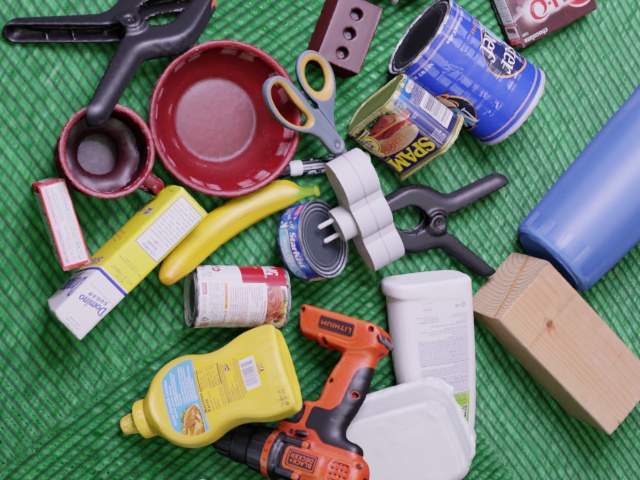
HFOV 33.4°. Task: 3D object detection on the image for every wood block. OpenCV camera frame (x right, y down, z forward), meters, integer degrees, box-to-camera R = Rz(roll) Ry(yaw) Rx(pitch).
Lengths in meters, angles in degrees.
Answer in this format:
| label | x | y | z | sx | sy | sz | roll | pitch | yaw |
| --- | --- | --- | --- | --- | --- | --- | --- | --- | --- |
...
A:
| label | x | y | z | sx | sy | sz | roll | pitch | yaw |
| --- | --- | --- | --- | --- | --- | --- | --- | --- | --- |
| wood block | 0.282 | 0.120 | 1.247 | 0.206 | 0.090 | 0.091 | 45 | 82 | -17 |

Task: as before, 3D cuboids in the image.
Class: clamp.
| label | x | y | z | sx | sy | sz | roll | pitch | yaw |
| --- | --- | --- | --- | --- | --- | --- | --- | --- | --- |
| clamp | -0.197 | -0.209 | 1.061 | 0.165 | 0.036 | 0.209 | 38 | 60 | 23 |
| clamp | 0.137 | -0.031 | 1.210 | 0.171 | 0.039 | 0.120 | 13 | 90 | -19 |

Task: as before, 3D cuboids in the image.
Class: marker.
| label | x | y | z | sx | sy | sz | roll | pitch | yaw |
| --- | --- | --- | --- | --- | --- | --- | --- | --- | --- |
| marker | -0.004 | -0.081 | 1.169 | 0.121 | 0.020 | 0.020 | -8 | 98 | -18 |

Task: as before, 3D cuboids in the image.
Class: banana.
| label | x | y | z | sx | sy | sz | roll | pitch | yaw |
| --- | --- | --- | --- | --- | --- | --- | --- | --- | --- |
| banana | -0.095 | -0.016 | 1.115 | 0.197 | 0.070 | 0.037 | -34 | 108 | -21 |

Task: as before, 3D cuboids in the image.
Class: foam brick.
| label | x | y | z | sx | sy | sz | roll | pitch | yaw |
| --- | --- | --- | --- | --- | --- | --- | --- | --- | --- |
| foam brick | 0.024 | -0.220 | 1.148 | 0.053 | 0.051 | 0.078 | 20 | 89 | -19 |

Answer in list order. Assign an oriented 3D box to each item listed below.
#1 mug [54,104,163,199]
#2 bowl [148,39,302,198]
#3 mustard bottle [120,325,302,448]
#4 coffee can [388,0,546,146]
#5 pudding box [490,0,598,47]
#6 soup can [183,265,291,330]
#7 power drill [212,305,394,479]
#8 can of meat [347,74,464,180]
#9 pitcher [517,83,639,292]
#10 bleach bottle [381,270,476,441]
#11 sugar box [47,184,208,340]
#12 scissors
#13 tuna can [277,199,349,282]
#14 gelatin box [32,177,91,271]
| label | x | y | z | sx | sy | sz | roll | pitch | yaw |
| --- | --- | --- | --- | --- | --- | --- | --- | --- | --- |
| mug | -0.209 | -0.080 | 1.065 | 0.117 | 0.082 | 0.093 | 30 | 79 | -19 |
| bowl | -0.103 | -0.126 | 1.113 | 0.162 | 0.055 | 0.162 | -2 | 96 | -18 |
| mustard bottle | -0.120 | 0.164 | 1.114 | 0.192 | 0.058 | 0.096 | -21 | 69 | 9 |
| coffee can | 0.161 | -0.184 | 1.169 | 0.140 | 0.103 | 0.103 | 34 | 84 | -18 |
| pudding box | 0.253 | -0.283 | 1.223 | 0.113 | 0.039 | 0.090 | -29 | 104 | -13 |
| soup can | -0.089 | 0.061 | 1.130 | 0.102 | 0.069 | 0.068 | 2 | 95 | -18 |
| power drill | -0.013 | 0.168 | 1.143 | 0.185 | 0.057 | 0.187 | 14 | 77 | 23 |
| can of meat | 0.090 | -0.123 | 1.154 | 0.084 | 0.102 | 0.057 | 37 | 54 | -15 |
| pitcher | 0.350 | -0.054 | 1.241 | 0.149 | 0.145 | 0.243 | 45 | 85 | -5 |
| bleach bottle | 0.127 | 0.165 | 1.216 | 0.102 | 0.068 | 0.251 | -6 | 100 | -15 |
| sugar box | -0.197 | 0.019 | 1.077 | 0.176 | 0.093 | 0.048 | -43 | 106 | -10 |
| scissors | 0.019 | -0.121 | 1.131 | 0.201 | 0.016 | 0.096 | 36 | 73 | -35 |
| tuna can | -0.008 | 0.001 | 1.146 | 0.086 | 0.034 | 0.086 | 22 | 62 | -49 |
| gelatin box | -0.258 | -0.017 | 1.063 | 0.030 | 0.073 | 0.089 | -19 | 100 | -17 |
